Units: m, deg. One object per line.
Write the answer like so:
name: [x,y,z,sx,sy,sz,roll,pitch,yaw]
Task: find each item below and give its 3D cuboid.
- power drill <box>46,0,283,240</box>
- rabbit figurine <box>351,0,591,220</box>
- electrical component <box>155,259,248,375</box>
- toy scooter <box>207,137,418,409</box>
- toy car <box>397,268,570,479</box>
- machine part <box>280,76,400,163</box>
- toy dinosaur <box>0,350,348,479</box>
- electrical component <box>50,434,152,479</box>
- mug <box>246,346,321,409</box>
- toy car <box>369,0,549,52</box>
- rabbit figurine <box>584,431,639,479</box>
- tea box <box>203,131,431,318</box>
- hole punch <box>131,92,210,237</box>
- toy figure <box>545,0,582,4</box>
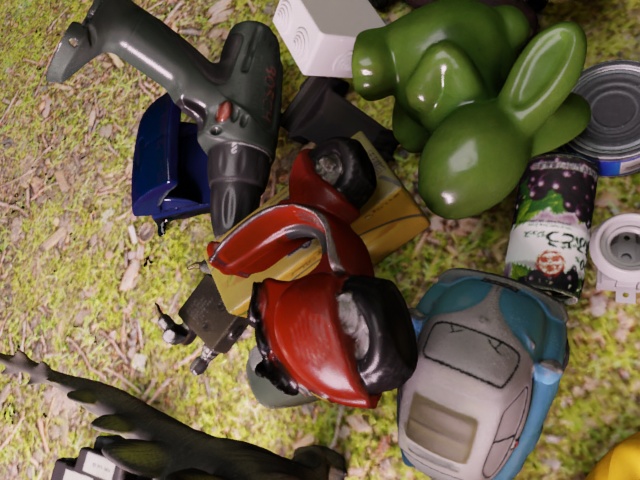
power drill: [-0.126,-0.129,0.485,0.086,0.207,0.232,-30,42,56]
rabbit figurine: [0.116,-0.090,0.402,0.159,0.121,0.170,-15,53,20]
electrical component: [-0.111,0.068,0.520,0.102,0.045,0.078,-47,59,5]
toy scooter: [-0.016,0.027,0.360,0.135,0.075,0.184,-20,63,20]
toy car: [0.094,0.103,0.361,0.109,0.103,0.161,21,102,29]
machine part: [0.017,-0.112,0.520,0.084,0.039,0.139,-47,57,0]
toy dinosaur: [-0.043,0.194,0.361,0.472,0.198,0.105,22,81,28]
electrical component: [-0.197,0.254,0.496,0.115,0.058,0.134,7,77,26]
mug: [-0.014,0.096,0.435,0.107,0.109,0.081,-39,65,25]
toy car: [0.115,-0.236,0.505,0.089,0.053,0.202,-46,62,10]
rabbit figurine: [0.206,0.148,0.269,0.162,0.173,0.122,-44,57,12]
tea box: [-0.001,-0.001,0.459,0.169,0.098,0.068,-38,61,12]
hole punch: [-0.161,-0.085,0.571,0.116,0.092,0.142,-11,73,26]
toy figure: [0.204,-0.270,0.439,0.089,0.082,0.180,15,56,9]
